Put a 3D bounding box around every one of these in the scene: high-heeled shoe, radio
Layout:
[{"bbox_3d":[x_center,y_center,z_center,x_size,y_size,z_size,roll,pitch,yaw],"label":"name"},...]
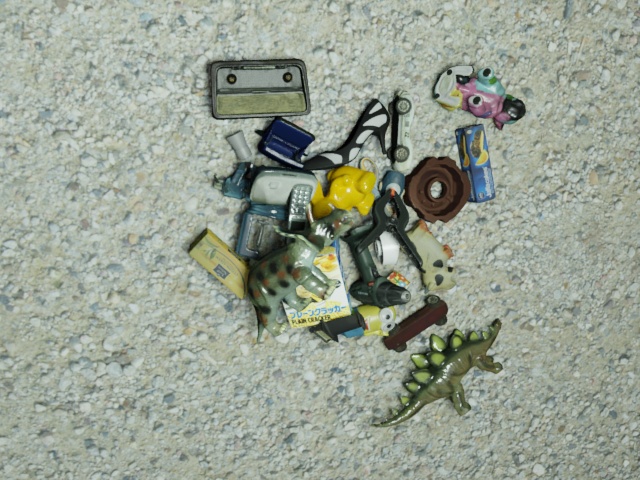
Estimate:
[{"bbox_3d":[0.060,-0.258,1.323,0.249,0.086,0.145,-14,92,-10],"label":"high-heeled shoe"},{"bbox_3d":[-0.141,-0.351,1.257,0.230,0.073,0.131,-6,100,-13],"label":"radio"}]

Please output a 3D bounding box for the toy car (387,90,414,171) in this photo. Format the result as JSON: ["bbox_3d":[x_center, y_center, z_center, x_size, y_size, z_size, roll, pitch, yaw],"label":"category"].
[{"bbox_3d":[0.205,-0.274,1.352,0.056,0.073,0.201,0,99,-10],"label":"toy car"}]

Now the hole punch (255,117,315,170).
[{"bbox_3d":[-0.086,-0.212,1.264,0.142,0.116,0.092,22,72,-18],"label":"hole punch"}]

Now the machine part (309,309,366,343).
[{"bbox_3d":[0.049,0.216,1.323,0.139,0.039,0.084,-25,129,26],"label":"machine part"}]

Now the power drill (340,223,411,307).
[{"bbox_3d":[0.133,0.066,1.324,0.086,0.232,0.207,-22,88,-24],"label":"power drill"}]

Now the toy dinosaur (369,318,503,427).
[{"bbox_3d":[0.339,0.374,1.476,0.471,0.105,0.198,-45,98,-13],"label":"toy dinosaur"}]

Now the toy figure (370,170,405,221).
[{"bbox_3d":[0.173,-0.101,1.383,0.064,0.058,0.154,20,97,23],"label":"toy figure"}]

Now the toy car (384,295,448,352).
[{"bbox_3d":[0.258,0.226,1.455,0.202,0.053,0.089,-32,125,-5],"label":"toy car"}]

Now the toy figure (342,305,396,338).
[{"bbox_3d":[0.110,0.205,1.403,0.180,0.089,0.082,-12,135,-2],"label":"toy figure"}]

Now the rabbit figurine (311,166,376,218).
[{"bbox_3d":[0.035,-0.098,1.277,0.162,0.121,0.173,28,64,10],"label":"rabbit figurine"}]

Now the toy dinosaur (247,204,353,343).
[{"bbox_3d":[-0.086,0.083,1.183,0.192,0.131,0.405,49,119,-1],"label":"toy dinosaur"}]

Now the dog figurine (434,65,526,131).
[{"bbox_3d":[0.419,-0.356,1.382,0.219,0.192,0.108,15,93,-50],"label":"dog figurine"}]

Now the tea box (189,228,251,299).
[{"bbox_3d":[-0.230,0.054,1.289,0.068,0.098,0.169,-46,108,-2],"label":"tea box"}]

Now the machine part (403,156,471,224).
[{"bbox_3d":[0.305,-0.132,1.409,0.179,0.056,0.179,-2,99,-14],"label":"machine part"}]

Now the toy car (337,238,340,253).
[{"bbox_3d":[-0.003,-0.004,1.331,0.109,0.103,0.161,-19,101,-9],"label":"toy car"}]

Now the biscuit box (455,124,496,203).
[{"bbox_3d":[0.411,-0.200,1.419,0.059,0.063,0.202,-16,102,-10],"label":"biscuit box"}]

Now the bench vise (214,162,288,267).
[{"bbox_3d":[-0.158,-0.058,1.279,0.224,0.129,0.240,12,92,-12],"label":"bench vise"}]

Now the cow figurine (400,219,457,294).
[{"bbox_3d":[0.287,0.055,1.413,0.127,0.085,0.195,-41,97,18],"label":"cow figurine"}]

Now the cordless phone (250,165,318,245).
[{"bbox_3d":[-0.088,-0.071,1.200,0.146,0.089,0.184,3,97,-23],"label":"cordless phone"}]
